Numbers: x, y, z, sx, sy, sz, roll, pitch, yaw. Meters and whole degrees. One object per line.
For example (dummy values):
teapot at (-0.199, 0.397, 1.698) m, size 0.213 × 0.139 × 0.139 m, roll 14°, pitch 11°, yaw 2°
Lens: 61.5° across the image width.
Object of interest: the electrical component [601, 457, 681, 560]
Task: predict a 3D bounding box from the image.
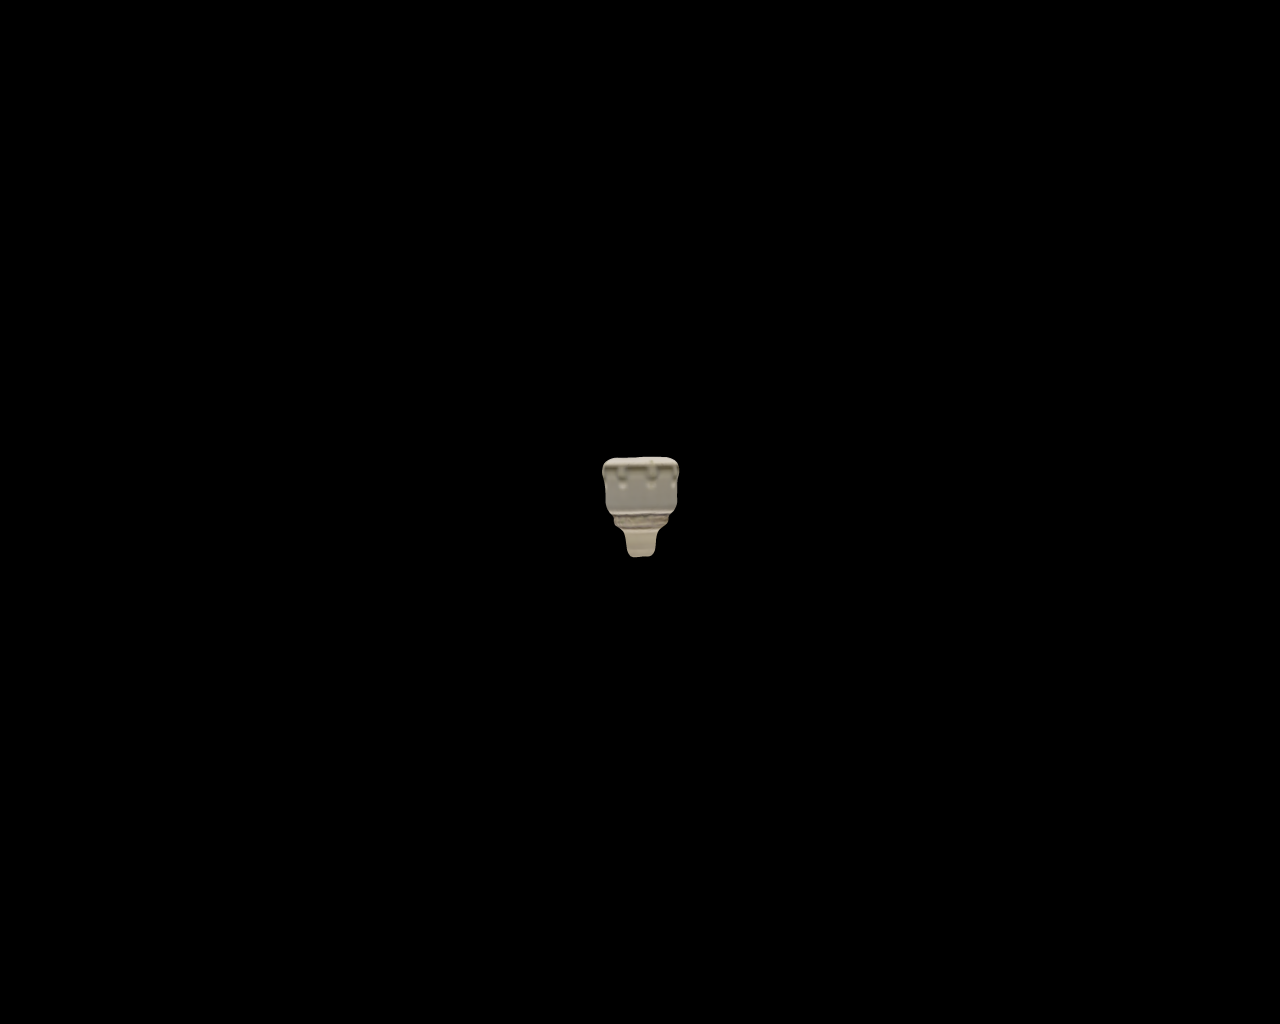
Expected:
electrical component at (0.001, -0.003, 0.650) m, size 0.048 × 0.062 × 0.048 m, roll 0°, pitch 2°, yaw 0°
